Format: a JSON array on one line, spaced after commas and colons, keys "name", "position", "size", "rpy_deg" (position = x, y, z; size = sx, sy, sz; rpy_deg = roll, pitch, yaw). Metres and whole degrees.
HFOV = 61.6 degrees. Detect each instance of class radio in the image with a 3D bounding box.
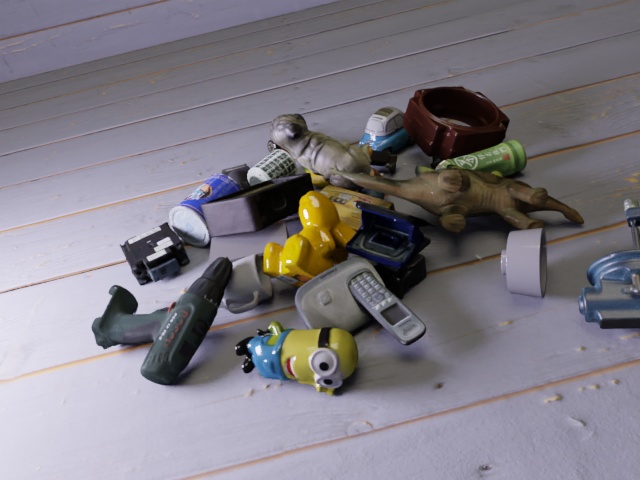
[{"name": "radio", "position": [-0.115, -0.075, 1.095], "size": [0.131, 0.073, 0.229], "rpy_deg": [-6, 16, 36]}]

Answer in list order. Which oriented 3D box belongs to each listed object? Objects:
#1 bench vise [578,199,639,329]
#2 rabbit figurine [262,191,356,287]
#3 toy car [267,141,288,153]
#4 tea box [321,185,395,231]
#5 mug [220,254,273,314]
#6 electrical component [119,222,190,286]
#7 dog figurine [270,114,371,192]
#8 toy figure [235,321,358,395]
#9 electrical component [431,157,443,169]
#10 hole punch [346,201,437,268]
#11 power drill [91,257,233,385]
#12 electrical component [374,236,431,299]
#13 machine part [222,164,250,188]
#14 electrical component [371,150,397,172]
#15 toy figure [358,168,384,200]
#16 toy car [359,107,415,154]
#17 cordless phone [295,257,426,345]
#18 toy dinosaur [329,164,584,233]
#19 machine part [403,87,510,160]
[{"name": "bench vise", "position": [0.483, 0.037, 0.757], "size": [0.224, 0.128, 0.240], "rpy_deg": [-14, 49, 34]}, {"name": "rabbit figurine", "position": [-0.002, -0.003, 0.949], "size": [0.162, 0.122, 0.173], "rpy_deg": [19, 63, -21]}, {"name": "toy car", "position": [-0.050, -0.241, 1.393], "size": [0.089, 0.053, 0.202], "rpy_deg": [-27, 32, -36]}, {"name": "tea box", "position": [0.058, -0.042, 1.063], "size": [0.170, 0.068, 0.098], "rpy_deg": [23, 55, 38]}, {"name": "mug", "position": [-0.146, 0.089, 0.955], "size": [0.107, 0.080, 0.110], "rpy_deg": [-19, 46, 10]}, {"name": "electrical component", "position": [-0.339, 0.031, 1.107], "size": [0.115, 0.058, 0.134], "rpy_deg": [-28, 38, -16]}, {"name": "dog figurine", "position": [0.000, -0.179, 1.100], "size": [0.173, 0.190, 0.121], "rpy_deg": [23, 91, 50]}, {"name": "toy figure", "position": [-0.033, 0.166, 0.795], "size": [0.180, 0.082, 0.089], "rpy_deg": [-1, 50, 28]}, {"name": "electrical component", "position": [0.296, -0.187, 1.231], "size": [0.063, 0.021, 0.094], "rpy_deg": [20, 46, 37]}, {"name": "hole punch", "position": [0.115, -0.011, 0.914], "size": [0.142, 0.092, 0.115], "rpy_deg": [15, 8, 24]}, {"name": "power drill", "position": [-0.267, 0.124, 0.910], "size": [0.208, 0.085, 0.232], "rpy_deg": [5, 57, 21]}, {"name": "electrical component", "position": [0.147, 0.041, 0.940], "size": [0.075, 0.047, 0.119], "rpy_deg": [20, 47, 38]}, {"name": "machine part", "position": [-0.201, -0.151, 1.334], "size": [0.084, 0.039, 0.139], "rpy_deg": [-13, 32, -14]}, {"name": "electrical component", "position": [0.126, -0.181, 1.244], "size": [0.102, 0.045, 0.078], "rpy_deg": [5, -4, -9]}, {"name": "toy figure", "position": [0.111, -0.118, 1.166], "size": [0.064, 0.057, 0.154], "rpy_deg": [0, 35, 2]}, {"name": "toy car", "position": [0.163, -0.274, 1.327], "size": [0.162, 0.102, 0.109], "rpy_deg": [-33, 39, -28]}, {"name": "cordless phone", "position": [0.061, 0.121, 0.832], "size": [0.146, 0.088, 0.184], "rpy_deg": [-28, 42, -20]}, {"name": "toy dinosaur", "position": [0.246, -0.086, 0.991], "size": [0.472, 0.105, 0.198], "rpy_deg": [11, 16, 2]}, {"name": "machine part", "position": [0.310, -0.270, 1.231], "size": [0.201, 0.087, 0.201], "rpy_deg": [-8, 45, -19]}]
